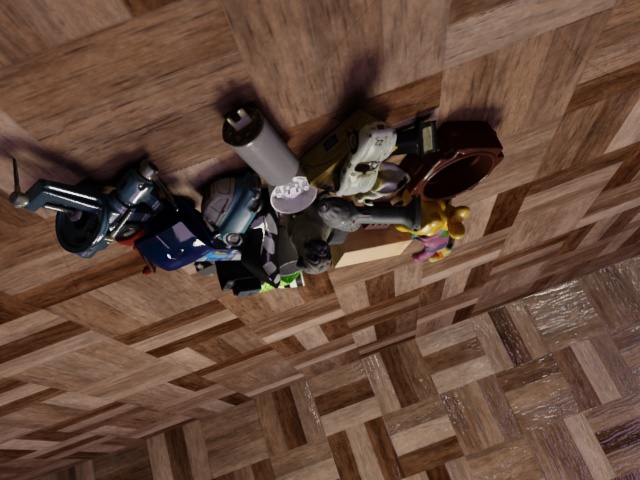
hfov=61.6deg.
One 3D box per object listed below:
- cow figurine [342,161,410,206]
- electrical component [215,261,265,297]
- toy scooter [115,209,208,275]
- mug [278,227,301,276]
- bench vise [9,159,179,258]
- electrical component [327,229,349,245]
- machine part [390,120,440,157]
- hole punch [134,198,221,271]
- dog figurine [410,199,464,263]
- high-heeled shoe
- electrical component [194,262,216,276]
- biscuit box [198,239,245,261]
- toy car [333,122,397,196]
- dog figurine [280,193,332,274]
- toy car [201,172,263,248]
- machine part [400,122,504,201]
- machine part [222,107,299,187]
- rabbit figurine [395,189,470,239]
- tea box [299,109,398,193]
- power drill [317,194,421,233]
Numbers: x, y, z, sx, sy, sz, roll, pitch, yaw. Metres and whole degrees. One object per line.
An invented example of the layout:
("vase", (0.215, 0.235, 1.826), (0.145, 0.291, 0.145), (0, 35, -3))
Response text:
("cow figurine", (0.121, -0.121, 1.201), (0.098, 0.068, 0.167), (-1, 167, -30))
("electrical component", (-0.188, 0.071, 1.300), (0.115, 0.134, 0.058), (-8, 154, -30))
("toy scooter", (-0.319, 0.008, 1.097), (0.184, 0.075, 0.135), (-8, 122, -16))
("mug", (-0.078, 0.025, 1.322), (0.081, 0.107, 0.109), (-34, 156, 29))
("bench vise", (-0.383, -0.059, 0.895), (0.224, 0.129, 0.240), (-33, 158, 20))
("electrical component", (0.033, -0.026, 1.343), (0.048, 0.075, 0.119), (-4, 148, -31))
("machine part", (0.175, -0.200, 1.105), (0.139, 0.039, 0.084), (-14, 124, 1))
("hole punch", (-0.270, 0.001, 1.004), (0.142, 0.092, 0.115), (-28, 115, 8))
("dog figurine", (0.347, -0.032, 1.546), (0.191, 0.108, 0.219), (-3, 148, -33))
("high-heeled shoe", (-0.112, 0.002, 1.209), (0.145, 0.086, 0.248), (-54, 149, -18))
("electrical component", (-0.278, 0.066, 1.357), (0.063, 0.021, 0.094), (-22, 156, 3))
("biscuit box", (-0.223, 0.009, 1.230), (0.202, 0.063, 0.059), (0, 149, -37))
("toy car", (0.079, -0.141, 0.989), (0.073, 0.056, 0.201), (-10, 153, -21))
("dog figurine", (-0.006, -0.002, 1.221), (0.172, 0.190, 0.121), (4, 146, -46))
("toy car", (-0.181, -0.067, 1.059), (0.103, 0.109, 0.161), (18, 131, -25))
("machine part", (0.299, -0.173, 1.228), (0.201, 0.087, 0.201), (-8, 153, -29))
("machine part", (-0.101, -0.160, 0.949), (0.079, 0.079, 0.243), (-25, 157, 9))
("rabbit figurine", (0.303, -0.065, 1.361), (0.173, 0.121, 0.163), (6, -175, -44))
("tea box", (0.055, -0.170, 1.060), (0.169, 0.068, 0.098), (-36, 152, 29))
("power drill", (0.106, -0.053, 1.122), (0.207, 0.086, 0.232), (-6, 174, 7))
